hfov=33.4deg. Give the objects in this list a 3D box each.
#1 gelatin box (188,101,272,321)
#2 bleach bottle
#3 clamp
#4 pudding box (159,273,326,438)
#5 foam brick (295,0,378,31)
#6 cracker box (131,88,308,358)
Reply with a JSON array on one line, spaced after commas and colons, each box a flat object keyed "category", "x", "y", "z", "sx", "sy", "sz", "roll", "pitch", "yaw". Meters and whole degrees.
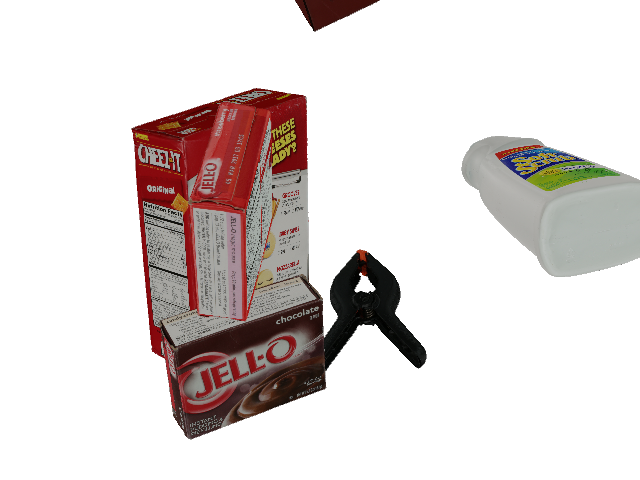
[{"category": "gelatin box", "x": -0.045, "y": -0.014, "z": 0.549, "sx": 0.030, "sy": 0.073, "sz": 0.089, "roll": 7, "pitch": -42, "yaw": 5}, {"category": "bleach bottle", "x": 0.178, "y": -0.044, "z": 0.905, "sx": 0.102, "sy": 0.068, "sz": 0.251, "roll": -12, "pitch": 20, "yaw": -12}, {"category": "clamp", "x": 0.060, "y": 0.080, "z": 1.178, "sx": 0.120, "sy": 0.171, "sz": 0.039, "roll": 7, "pitch": -42, "yaw": 4}, {"category": "pudding box", "x": -0.053, "y": 0.082, "z": 0.757, "sx": 0.113, "sy": 0.090, "sz": 0.039, "roll": -19, "pitch": 42, "yaw": -20}, {"category": "foam brick", "x": 0.013, "y": -0.206, "z": 0.808, "sx": 0.078, "sy": 0.053, "sz": 0.051, "roll": -27, "pitch": -30, "yaw": -2}, {"category": "cracker box", "x": -0.084, "y": -0.014, "z": 0.960, "sx": 0.072, "sy": 0.214, "sz": 0.163, "roll": 14, "pitch": 27, "yaw": 34}]
